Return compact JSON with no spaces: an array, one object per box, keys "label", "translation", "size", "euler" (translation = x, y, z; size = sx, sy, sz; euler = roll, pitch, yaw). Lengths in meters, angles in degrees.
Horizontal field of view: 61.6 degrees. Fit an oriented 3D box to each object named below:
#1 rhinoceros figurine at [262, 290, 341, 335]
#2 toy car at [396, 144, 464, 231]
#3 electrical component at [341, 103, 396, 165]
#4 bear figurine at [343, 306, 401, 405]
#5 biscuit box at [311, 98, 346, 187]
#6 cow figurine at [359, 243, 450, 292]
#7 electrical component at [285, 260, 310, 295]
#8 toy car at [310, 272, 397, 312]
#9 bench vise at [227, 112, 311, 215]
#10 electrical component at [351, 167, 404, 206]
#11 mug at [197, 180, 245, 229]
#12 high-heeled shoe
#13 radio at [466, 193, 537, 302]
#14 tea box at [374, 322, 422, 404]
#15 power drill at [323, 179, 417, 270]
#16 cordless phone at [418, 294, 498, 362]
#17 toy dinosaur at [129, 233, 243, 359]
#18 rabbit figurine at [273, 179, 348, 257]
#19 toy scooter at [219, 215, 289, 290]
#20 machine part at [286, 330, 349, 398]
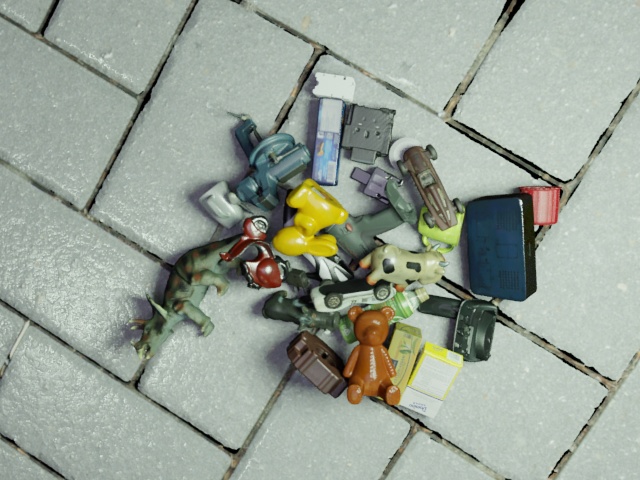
[{"label":"rhinoceros figurine","translation":[-0.042,0.171,1.282],"size":[0.191,0.112,0.073],"euler":[11,93,15]},{"label":"toy car","translation":[0.243,-0.117,1.183],"size":[0.089,0.053,0.202],"euler":[-24,76,6]},{"label":"electrical component","translation":[0.112,-0.245,1.258],"size":[0.115,0.058,0.134],"euler":[10,95,9]},{"label":"bear figurine","translation":[0.115,0.245,1.174],"size":[0.120,0.132,0.195],"euler":[4,93,-2]},{"label":"biscuit box","translation":[0.021,-0.228,1.269],"size":[0.059,0.063,0.202],"euler":[7,95,7]},{"label":"cow figurine","translation":[0.201,0.055,1.212],"size":[0.127,0.195,0.085],"euler":[-47,42,34]},{"label":"electrical component","translation":[-0.057,0.090,1.291],"size":[0.063,0.021,0.093],"euler":[9,129,39]},{"label":"toy car","translation":[0.078,0.120,1.244],"size":[0.202,0.074,0.056],"euler":[-8,120,-12]},{"label":"bench vise","translation":[-0.144,-0.192,1.274],"size":[0.223,0.128,0.241],"euler":[-37,68,18]},{"label":"electrical component","translation":[0.131,-0.136,1.268],"size":[0.119,0.048,0.074],"euler":[31,97,3]},{"label":"mug","translation":[-0.233,-0.079,1.298],"size":[0.081,0.109,0.107],"euler":[-39,101,4]},{"label":"high-heeled shoe","translation":[-0.003,-0.004,1.273],"size":[0.145,0.086,0.248],"euler":[-5,105,17]},{"label":"radio","translation":[0.401,0.014,1.192],"size":[0.131,0.073,0.229],"euler":[2,102,39]},{"label":"tea box","translation":[0.183,0.286,1.264],"size":[0.068,0.098,0.169],"euler":[19,98,7]},{"label":"power drill","translation":[0.101,-0.053,1.234],"size":[0.207,0.086,0.232],"euler":[-35,97,26]},{"label":"cordless phone","translation":[0.314,0.203,1.260],"size":[0.184,0.088,0.146],"euler":[10,97,19]},{"label":"toy dinosaur","translation":[-0.313,0.105,1.318],"size":[0.192,0.131,0.404],"euler":[29,91,4]},{"label":"rabbit figurine","translation":[-0.028,-0.030,1.205],"size":[0.162,0.122,0.173],"euler":[39,102,-12]},{"label":"toy scooter","translation":[-0.156,0.044,1.232],"size":[0.135,0.075,0.183],"euler":[-30,108,-30]},{"label":"machine part","translation":[0.001,0.286,1.256],"size":[0.179,0.179,0.056],"euler":[44,95,3]}]
